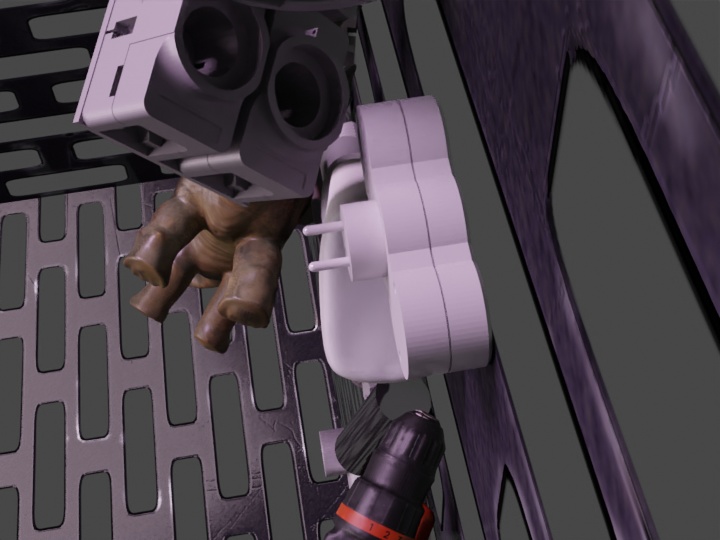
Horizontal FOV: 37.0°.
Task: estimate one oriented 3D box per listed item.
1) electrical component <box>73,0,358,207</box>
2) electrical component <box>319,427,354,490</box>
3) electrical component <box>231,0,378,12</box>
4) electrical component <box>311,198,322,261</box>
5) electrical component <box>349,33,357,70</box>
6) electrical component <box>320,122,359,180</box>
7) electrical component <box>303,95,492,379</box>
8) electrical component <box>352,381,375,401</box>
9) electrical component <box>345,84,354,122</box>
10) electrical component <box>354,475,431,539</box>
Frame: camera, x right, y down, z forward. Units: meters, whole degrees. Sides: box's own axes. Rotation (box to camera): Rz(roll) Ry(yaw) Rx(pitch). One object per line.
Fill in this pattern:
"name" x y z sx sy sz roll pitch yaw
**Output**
"electrical component" -0.053 -0.137 0.519 0.105 0.060 0.186 26 -109 -43
"electrical component" 0.005 0.185 1.011 0.044 0.077 0.079 97 164 -75
"electrical component" -0.020 -0.156 0.433 0.108 0.108 0.060 99 168 -77
"electrical component" 0.000 0.000 0.821 0.113 0.057 0.078 -103 6 -49
"electrical component" -0.037 -0.217 0.899 0.138 0.052 0.073 -105 8 -58
"electrical component" -0.012 -0.089 0.899 0.043 0.043 0.081 86 175 -49
"electrical component" 0.011 -0.015 0.504 0.052 0.074 0.138 90 170 -66
"electrical component" 0.019 0.085 0.836 0.055 0.048 0.066 -115 16 -50
"electrical component" -0.036 -0.164 1.027 0.099 0.048 0.099 -103 6 -49
"electrical component" 0.028 0.207 0.914 0.138 0.052 0.073 -112 14 -73
